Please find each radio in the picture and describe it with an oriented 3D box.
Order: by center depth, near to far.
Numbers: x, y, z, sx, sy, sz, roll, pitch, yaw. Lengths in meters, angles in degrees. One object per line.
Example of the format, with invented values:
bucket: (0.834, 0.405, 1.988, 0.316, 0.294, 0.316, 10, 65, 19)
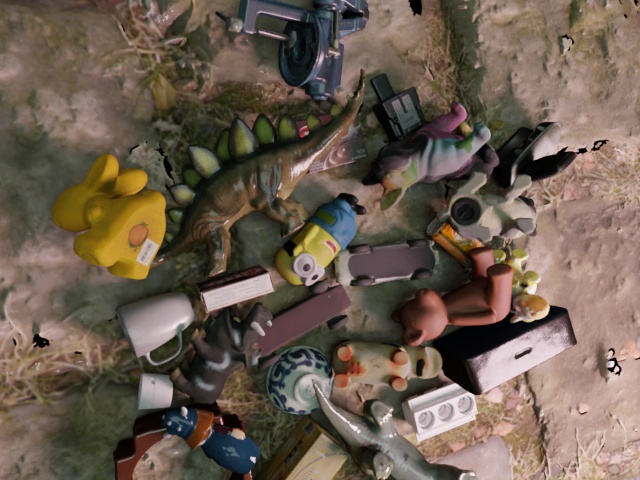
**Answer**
radio: (0.334, 0.189, 0.987, 0.230, 0.131, 0.073, -20, 98, -15)

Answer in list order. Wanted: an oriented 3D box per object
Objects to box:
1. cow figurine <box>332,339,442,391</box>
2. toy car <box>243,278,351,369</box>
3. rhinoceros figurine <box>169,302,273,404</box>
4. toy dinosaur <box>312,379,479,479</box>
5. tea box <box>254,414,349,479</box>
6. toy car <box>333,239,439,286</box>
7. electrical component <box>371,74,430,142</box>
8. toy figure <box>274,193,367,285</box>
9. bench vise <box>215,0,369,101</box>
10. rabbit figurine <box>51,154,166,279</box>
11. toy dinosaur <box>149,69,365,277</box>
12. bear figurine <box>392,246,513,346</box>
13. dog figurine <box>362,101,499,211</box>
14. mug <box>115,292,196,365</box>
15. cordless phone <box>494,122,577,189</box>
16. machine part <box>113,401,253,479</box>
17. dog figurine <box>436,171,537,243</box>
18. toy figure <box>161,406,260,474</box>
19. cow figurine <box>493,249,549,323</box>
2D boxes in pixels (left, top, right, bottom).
cow figurine: (0.117, 0.213, 0.940, 0.195, 0.127, 0.085, 2, 93, -2)
toy car: (-0.044, 0.139, 0.913, 0.202, 0.053, 0.089, -28, 89, -10)
rhinoceros figurine: (-0.151, 0.174, 0.845, 0.112, 0.073, 0.190, 36, 96, 3)
toy dinosaur: (0.121, 0.381, 0.927, 0.405, 0.192, 0.131, 45, 60, 4)
tea box: (-0.040, 0.391, 0.901, 0.068, 0.098, 0.169, 41, 82, -13)
toy car: (0.121, 0.039, 0.958, 0.202, 0.056, 0.073, -5, 88, -18)
electrical component: (0.137, -0.240, 0.955, 0.075, 0.048, 0.119, -27, 101, -15)
toy figure: (0.000, 0.000, 0.908, 0.082, 0.089, 0.180, 43, 72, -17)
bench vise: (-0.034, -0.343, 0.851, 0.240, 0.129, 0.223, -1, 114, -35)
rabbit figurine: (-0.318, -0.042, 0.778, 0.173, 0.121, 0.162, 16, 85, 26)
toy dinosaur: (-0.098, -0.093, 0.849, 0.471, 0.105, 0.198, -32, 99, -6)
bear figurine: (0.224, 0.101, 0.936, 0.196, 0.120, 0.131, -9, 112, -1)
dog figurine: (0.188, -0.129, 0.944, 0.219, 0.109, 0.191, -35, 146, 9)
mug: (-0.247, 0.134, 0.839, 0.107, 0.081, 0.109, -26, 94, -23)
cordless phone: (0.409, -0.157, 0.969, 0.146, 0.184, 0.088, -43, 99, -11)
machine part: (-0.213, 0.371, 0.855, 0.201, 0.087, 0.201, -9, 93, -17)
dog figurine: (0.308, -0.040, 0.976, 0.173, 0.190, 0.121, 7, 83, 19)
toy figure: (-0.163, 0.291, 0.794, 0.154, 0.058, 0.064, 35, 74, -10)
cow figurine: (0.357, 0.098, 0.971, 0.068, 0.167, 0.098, -6, 127, 2)
